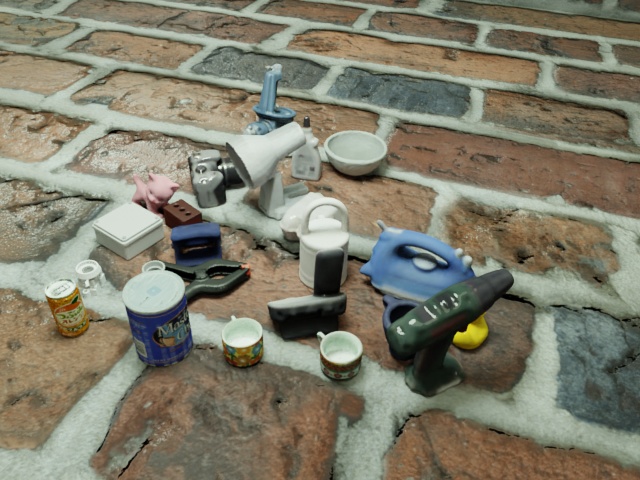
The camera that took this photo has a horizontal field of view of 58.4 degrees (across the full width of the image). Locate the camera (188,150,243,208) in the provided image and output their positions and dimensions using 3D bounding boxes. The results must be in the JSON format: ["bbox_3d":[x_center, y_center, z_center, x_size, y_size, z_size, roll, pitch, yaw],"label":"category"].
[{"bbox_3d":[-0.248,-0.164,1.405,0.137,0.101,0.143,-10,41,-15],"label":"camera"}]

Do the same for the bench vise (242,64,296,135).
[{"bbox_3d":[-0.131,-0.346,1.540,0.121,0.220,0.207,7,39,6],"label":"bench vise"}]

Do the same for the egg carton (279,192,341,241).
[{"bbox_3d":[-0.015,-0.047,1.299,0.107,0.069,0.150,24,44,24],"label":"egg carton"}]

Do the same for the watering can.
[{"bbox_3d":[0.013,0.004,1.140,0.101,0.194,0.172,-18,43,-23],"label":"watering can"}]

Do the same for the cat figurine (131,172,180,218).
[{"bbox_3d":[-0.383,-0.114,1.322,0.127,0.118,0.067,24,44,24],"label":"cat figurine"}]

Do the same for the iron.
[{"bbox_3d":[0.216,0.046,1.142,0.257,0.141,0.119,16,41,16],"label":"iron"}]

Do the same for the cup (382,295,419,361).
[{"bbox_3d":[0.146,0.163,1.032,0.092,0.095,0.117,-20,44,-25],"label":"cup"}]

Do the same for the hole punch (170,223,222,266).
[{"bbox_3d":[-0.265,-0.005,1.217,0.109,0.091,0.101,-7,40,-12],"label":"hole punch"}]

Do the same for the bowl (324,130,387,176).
[{"bbox_3d":[0.092,-0.219,1.512,0.167,0.075,0.167,2,39,-1],"label":"bowl"}]

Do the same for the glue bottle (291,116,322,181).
[{"bbox_3d":[-0.033,-0.232,1.443,0.078,0.173,0.037,10,40,9],"label":"glue bottle"}]

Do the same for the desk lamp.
[{"bbox_3d":[-0.107,-0.161,1.319,0.204,0.214,0.117,-20,44,-26],"label":"desk lamp"}]

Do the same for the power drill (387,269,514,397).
[{"bbox_3d":[0.211,0.157,0.953,0.230,0.208,0.075,-19,44,-24],"label":"power drill"}]

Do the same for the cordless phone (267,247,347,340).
[{"bbox_3d":[-0.022,0.086,1.045,0.148,0.185,0.094,-9,41,-14],"label":"cordless phone"}]

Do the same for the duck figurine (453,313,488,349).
[{"bbox_3d":[0.280,0.144,1.070,0.077,0.086,0.105,16,41,16],"label":"duck figurine"}]
